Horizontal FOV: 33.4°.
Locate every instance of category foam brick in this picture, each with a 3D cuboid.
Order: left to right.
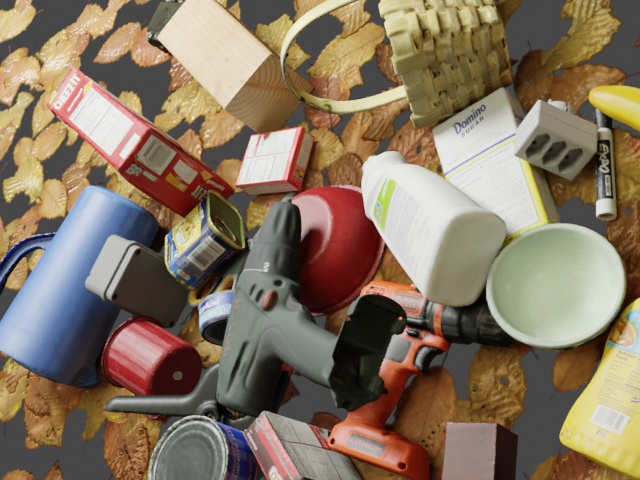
[{"bbox_3d":[0.143,0.207,0.960,0.053,0.051,0.078,-5,65,32],"label":"foam brick"}]

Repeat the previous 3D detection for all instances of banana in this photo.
[{"bbox_3d":[0.318,-0.086,0.973,0.069,0.037,0.198,-25,53,4],"label":"banana"}]

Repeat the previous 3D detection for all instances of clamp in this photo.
[{"bbox_3d":[-0.124,0.187,1.160,0.210,0.036,0.164,-43,81,7],"label":"clamp"}]

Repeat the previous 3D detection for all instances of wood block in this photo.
[{"bbox_3d":[-0.111,-0.228,1.362,0.090,0.090,0.206,-49,47,7],"label":"wood block"}]

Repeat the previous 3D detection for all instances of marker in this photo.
[{"bbox_3d":[0.273,-0.076,1.024,0.020,0.020,0.121,-13,60,34],"label":"marker"}]

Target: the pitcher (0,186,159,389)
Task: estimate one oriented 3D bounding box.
[{"bbox_3d":[-0.313,0.053,1.349,0.145,0.149,0.243,14,73,51],"label":"pitcher"}]

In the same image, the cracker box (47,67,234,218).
[{"bbox_3d":[-0.230,-0.117,1.350,0.072,0.164,0.214,-53,47,1],"label":"cracker box"}]

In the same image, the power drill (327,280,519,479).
[{"bbox_3d":[0.096,0.135,1.035,0.185,0.057,0.187,8,72,42],"label":"power drill"}]

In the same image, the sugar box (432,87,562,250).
[{"bbox_3d":[0.177,-0.059,1.076,0.093,0.048,0.176,-29,49,27],"label":"sugar box"}]

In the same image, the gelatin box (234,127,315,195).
[{"bbox_3d":[-0.054,-0.094,1.285,0.089,0.030,0.073,-4,62,41],"label":"gelatin box"}]

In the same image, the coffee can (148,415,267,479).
[{"bbox_3d":[-0.087,0.242,1.066,0.103,0.140,0.103,-18,58,31],"label":"coffee can"}]

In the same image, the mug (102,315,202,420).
[{"bbox_3d":[-0.193,0.156,1.241,0.082,0.093,0.117,24,113,38],"label":"mug"}]

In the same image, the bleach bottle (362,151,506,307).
[{"bbox_3d":[0.097,-0.034,1.079,0.251,0.068,0.103,-122,45,-59],"label":"bleach bottle"}]

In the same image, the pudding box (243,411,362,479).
[{"bbox_3d":[-0.012,0.219,1.036,0.039,0.113,0.090,-49,46,16],"label":"pudding box"}]

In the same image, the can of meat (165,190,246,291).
[{"bbox_3d":[-0.139,0.001,1.275,0.084,0.057,0.102,-42,26,16],"label":"can of meat"}]

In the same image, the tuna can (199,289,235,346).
[{"bbox_3d":[-0.092,0.088,1.187,0.086,0.086,0.034,-22,57,29],"label":"tuna can"}]

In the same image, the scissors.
[{"bbox_3d":[-0.097,0.015,1.277,0.096,0.016,0.201,7,65,50],"label":"scissors"}]

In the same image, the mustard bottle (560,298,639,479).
[{"bbox_3d":[0.282,0.104,0.897,0.096,0.058,0.191,20,81,54],"label":"mustard bottle"}]

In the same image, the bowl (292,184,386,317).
[{"bbox_3d":[-0.008,0.001,1.186,0.162,0.055,0.162,-19,57,31],"label":"bowl"}]
